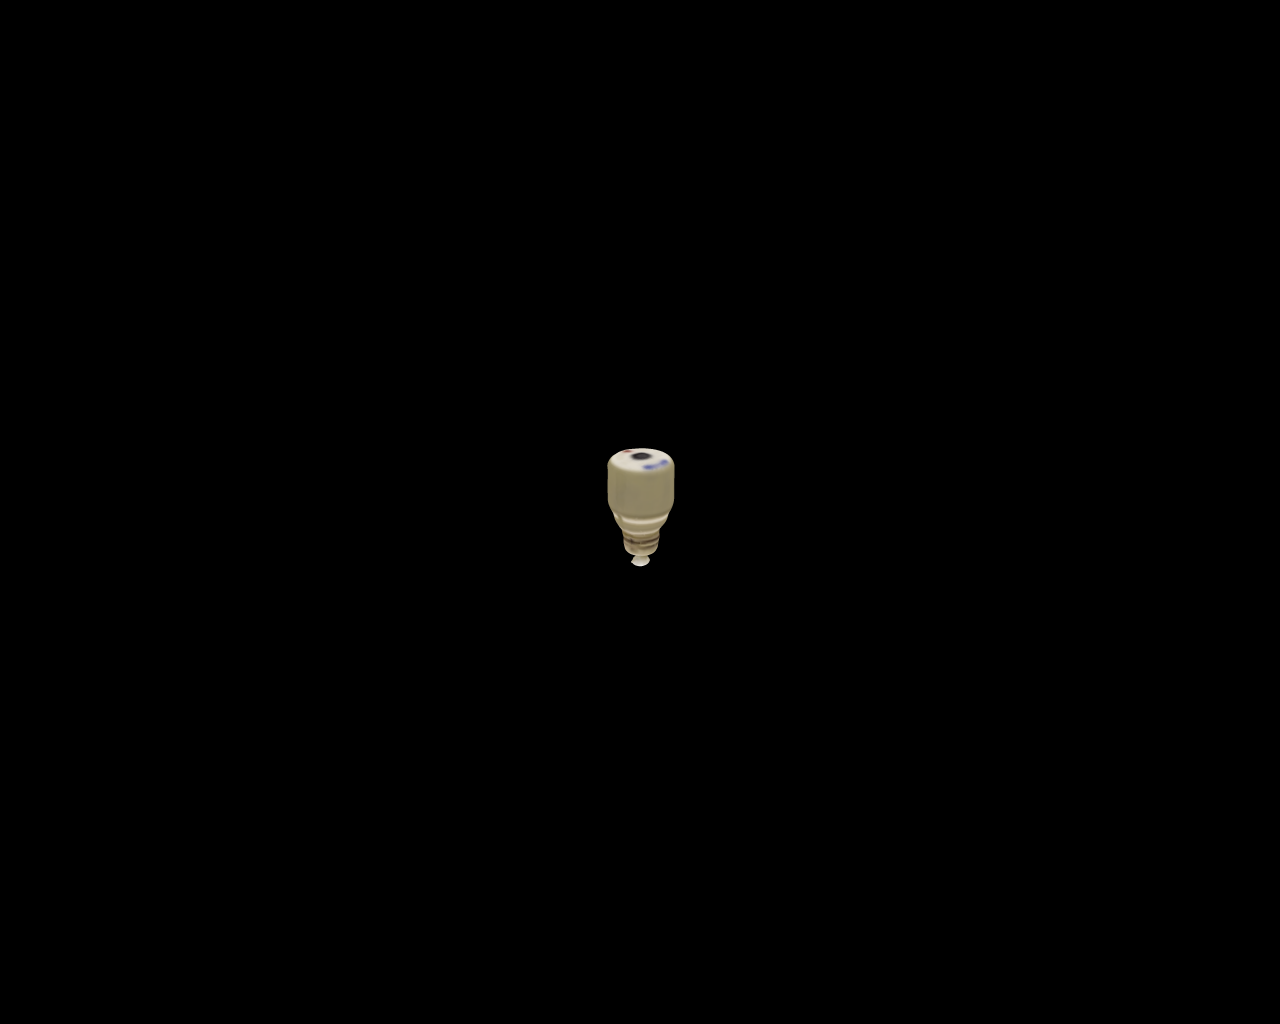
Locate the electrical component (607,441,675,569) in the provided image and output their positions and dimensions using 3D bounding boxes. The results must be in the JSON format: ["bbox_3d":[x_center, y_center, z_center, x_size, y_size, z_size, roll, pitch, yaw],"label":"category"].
[{"bbox_3d":[0.001,-0.003,0.650,0.040,0.078,0.040,0,25,0],"label":"electrical component"}]
